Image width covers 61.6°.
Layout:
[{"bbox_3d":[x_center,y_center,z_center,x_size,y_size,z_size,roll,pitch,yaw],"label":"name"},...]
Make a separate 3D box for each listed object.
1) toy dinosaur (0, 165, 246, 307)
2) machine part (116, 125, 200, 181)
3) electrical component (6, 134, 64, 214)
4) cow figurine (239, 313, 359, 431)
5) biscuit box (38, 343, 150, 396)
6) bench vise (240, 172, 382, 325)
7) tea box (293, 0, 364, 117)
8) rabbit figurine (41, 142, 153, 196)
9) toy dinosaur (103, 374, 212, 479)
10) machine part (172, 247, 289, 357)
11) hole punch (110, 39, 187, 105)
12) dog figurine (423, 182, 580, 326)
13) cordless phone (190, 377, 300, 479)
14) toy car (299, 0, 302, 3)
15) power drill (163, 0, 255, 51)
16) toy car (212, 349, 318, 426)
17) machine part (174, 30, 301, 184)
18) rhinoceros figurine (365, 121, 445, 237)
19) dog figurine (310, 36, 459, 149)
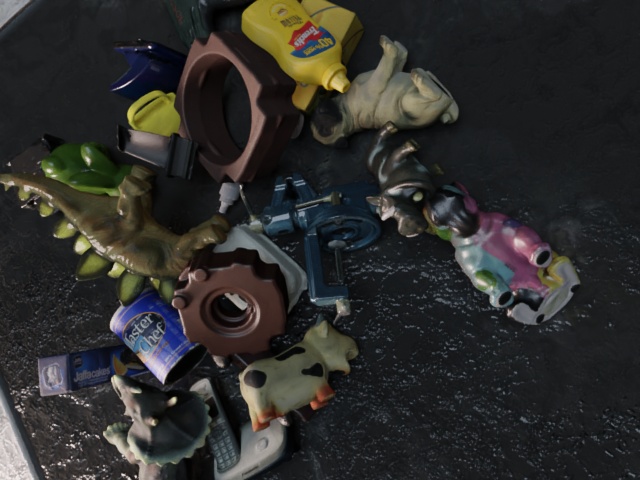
[{"bbox_3d":[-0.308,-0.013,0.847,0.471,0.105,0.198,32,102,-1],"label":"toy dinosaur"},{"bbox_3d":[-0.267,-0.147,0.879,0.139,0.039,0.084,20,118,4],"label":"machine part"},{"bbox_3d":[-0.532,-0.119,1.042,0.115,0.058,0.134,-32,78,16],"label":"electrical component"},{"bbox_3d":[-0.029,0.194,0.821,0.195,0.085,0.127,-16,67,-23],"label":"cow figurine"},{"bbox_3d":[-0.370,0.210,0.898,0.063,0.202,0.059,-10,83,16],"label":"biscuit box"},{"bbox_3d":[-0.001,0.002,0.818,0.224,0.128,0.240,-5,62,-4],"label":"bench vise"},{"bbox_3d":[-0.013,-0.297,0.878,0.098,0.068,0.169,29,95,18],"label":"tea box"},{"bbox_3d":[-0.386,-0.120,0.956,0.170,0.159,0.121,13,82,7],"label":"rabbit figurine"},{"bbox_3d":[-0.264,0.394,0.872,0.192,0.131,0.404,8,101,45],"label":"toy dinosaur"},{"bbox_3d":[-0.131,0.097,0.808,0.179,0.056,0.179,0,115,-1],"label":"machine part"},{"bbox_3d":[-0.291,-0.289,0.938,0.116,0.142,0.092,7,88,32],"label":"hole punch"},{"bbox_3d":[0.240,0.006,0.771,0.108,0.191,0.219,-51,41,13],"label":"dog figurine"},{"bbox_3d":[-0.129,0.295,0.883,0.146,0.088,0.184,-34,73,14],"label":"cordless phone"},{"bbox_3d":[-0.036,-0.426,0.887,0.056,0.073,0.201,33,97,16],"label":"toy car"},{"bbox_3d":[-0.186,-0.453,0.935,0.207,0.086,0.232,-15,85,13],"label":"power drill"},{"bbox_3d":[-0.085,0.214,0.873,0.202,0.089,0.053,39,143,14],"label":"toy car"},{"bbox_3d":[-0.135,-0.208,0.856,0.201,0.087,0.201,49,129,20],"label":"machine part"},{"bbox_3d":[0.110,-0.085,0.761,0.112,0.073,0.190,-43,38,23],"label":"rhinoceros figurine"},{"bbox_3d":[0.094,-0.190,0.834,0.172,0.121,0.190,50,116,17],"label":"dog figurine"}]
